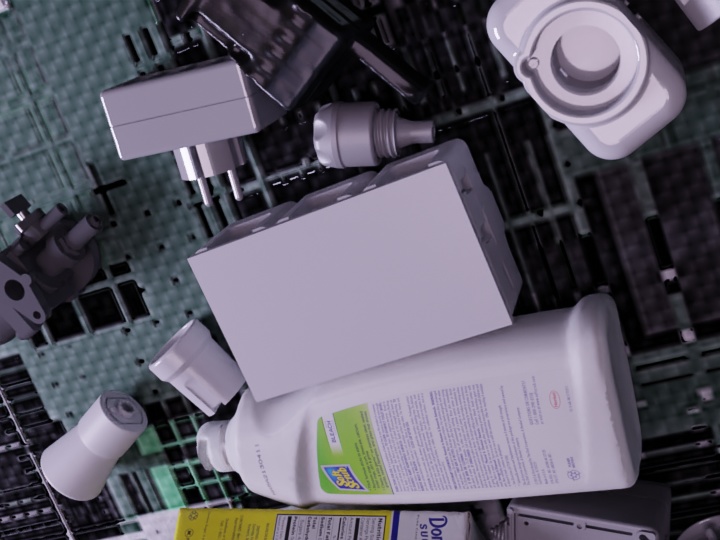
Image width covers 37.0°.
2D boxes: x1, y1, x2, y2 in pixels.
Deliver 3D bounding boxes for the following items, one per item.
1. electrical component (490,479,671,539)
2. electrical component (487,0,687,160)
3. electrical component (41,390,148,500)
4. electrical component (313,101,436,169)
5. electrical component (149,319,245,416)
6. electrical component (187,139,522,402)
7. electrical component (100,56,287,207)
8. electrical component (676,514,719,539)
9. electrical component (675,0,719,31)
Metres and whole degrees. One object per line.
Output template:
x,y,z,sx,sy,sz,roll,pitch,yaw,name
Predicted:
0.122,0.149,0.601,0.096,0.061,0.061,5,110,23,electrical component
0.107,-0.102,0.507,0.054,0.059,0.095,-41,95,25,electrical component
-0.163,0.107,0.672,0.044,0.044,0.065,41,110,-2,electrical component
0.008,-0.071,0.561,0.061,0.035,0.035,0,110,13,electrical component
-0.095,0.058,0.636,0.046,0.040,0.040,45,115,-10,electrical component
0.000,0.000,0.574,0.150,0.061,0.089,-19,104,21,electrical component
-0.083,-0.071,0.579,0.083,0.047,0.075,-9,107,19,electrical component
0.224,0.171,0.586,0.079,0.044,0.077,-27,102,19,electrical component
0.159,-0.143,0.481,0.055,0.055,0.047,-41,92,25,electrical component
